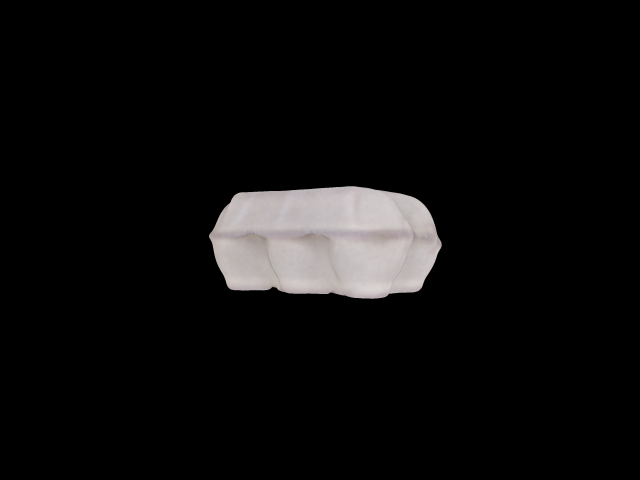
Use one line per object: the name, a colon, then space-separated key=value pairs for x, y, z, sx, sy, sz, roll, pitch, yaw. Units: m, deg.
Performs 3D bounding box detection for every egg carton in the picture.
egg carton: x=0.004 y=0.001 z=0.400 sx=0.149 sy=0.069 sz=0.107 roll=0 pitch=0 yaw=32
